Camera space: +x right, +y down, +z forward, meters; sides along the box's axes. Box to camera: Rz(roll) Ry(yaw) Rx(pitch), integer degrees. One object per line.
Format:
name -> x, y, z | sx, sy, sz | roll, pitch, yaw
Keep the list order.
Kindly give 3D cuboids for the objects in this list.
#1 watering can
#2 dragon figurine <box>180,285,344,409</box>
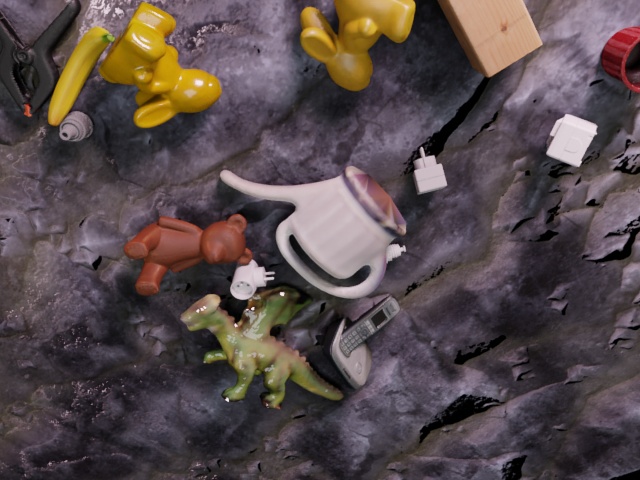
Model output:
watering can -> 0.003, -0.046, 0.913 | 0.222, 0.106, 0.345 | -40, 101, 18
dragon figurine -> -0.091, 0.208, 1.053 | 0.409, 0.124, 0.239 | 15, 111, -24
